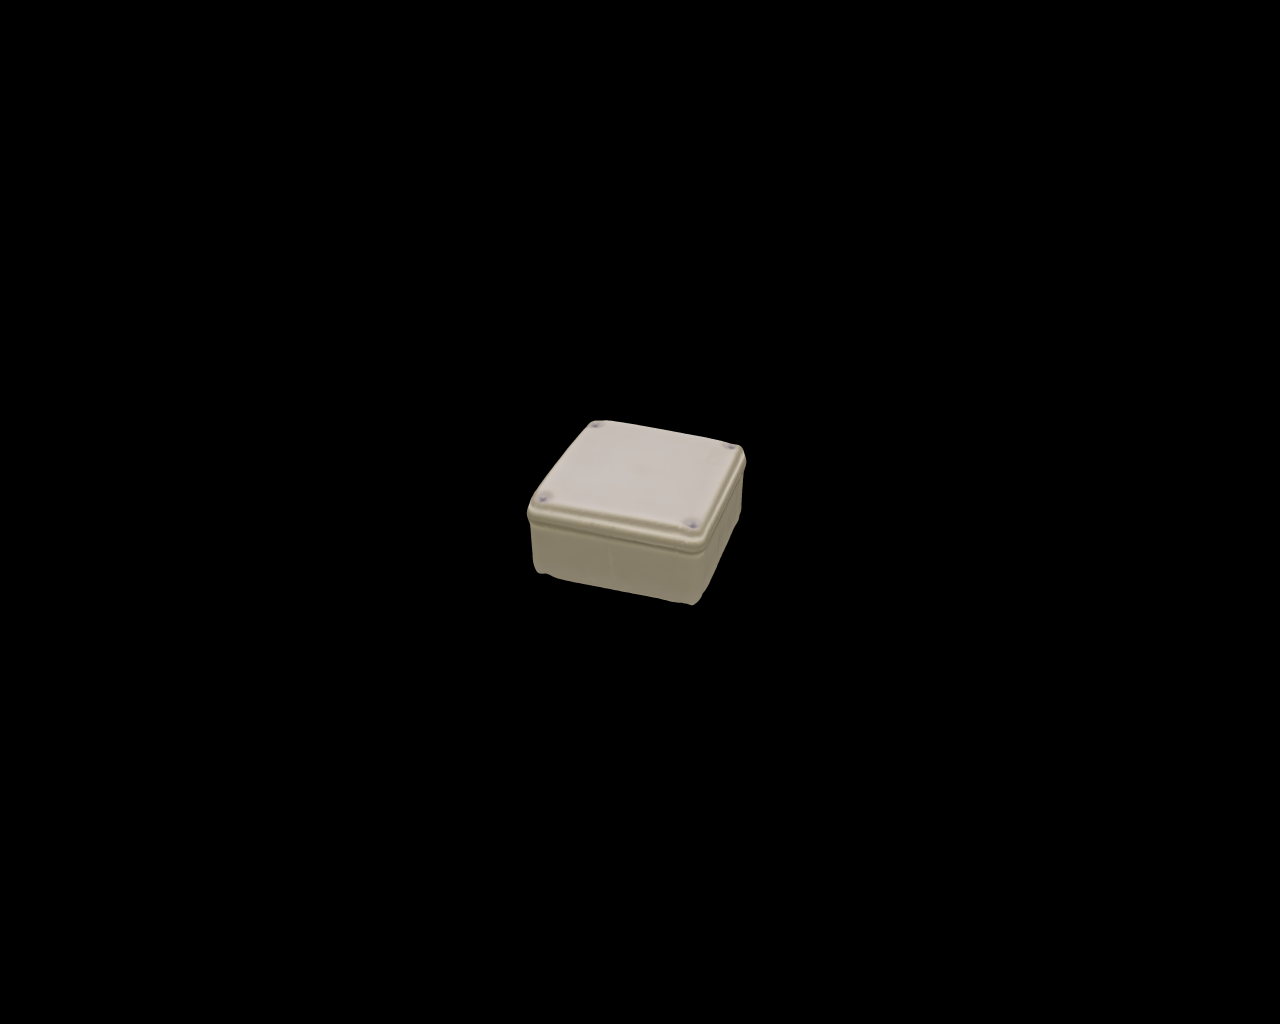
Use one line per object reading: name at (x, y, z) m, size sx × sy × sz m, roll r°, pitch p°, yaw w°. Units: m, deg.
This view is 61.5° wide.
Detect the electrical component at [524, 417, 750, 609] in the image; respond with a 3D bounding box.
electrical component at (0.001, -0.003, 0.650) m, size 0.109 × 0.056 × 0.109 m, roll 11°, pitch 36°, yaw 16°
